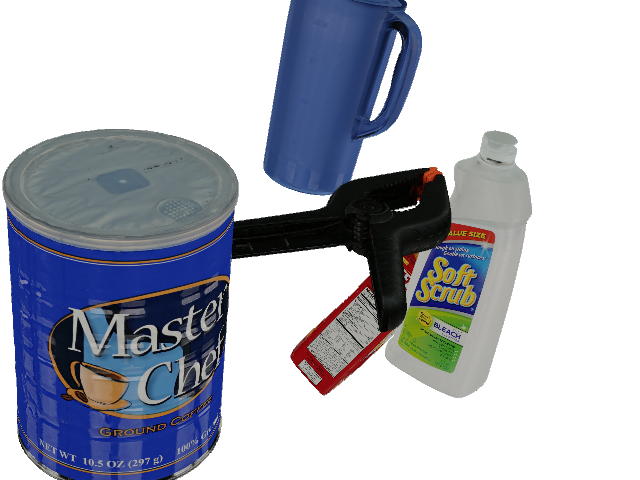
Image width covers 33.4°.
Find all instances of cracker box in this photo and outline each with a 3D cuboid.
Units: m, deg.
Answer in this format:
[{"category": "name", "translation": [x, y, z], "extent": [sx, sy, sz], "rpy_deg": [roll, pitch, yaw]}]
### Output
[{"category": "cracker box", "translation": [0.077, 0.071, 1.268], "extent": [0.214, 0.072, 0.164], "rpy_deg": [-48, -8, 31]}]

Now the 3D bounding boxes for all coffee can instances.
[{"category": "coffee can", "translation": [-0.094, 0.032, 0.506], "extent": [0.102, 0.140, 0.103], "rpy_deg": [5, 31, -3]}]

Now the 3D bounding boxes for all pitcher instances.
[{"category": "pitcher", "translation": [0.017, -0.177, 1.241], "extent": [0.145, 0.243, 0.149], "rpy_deg": [9, 23, -12]}]

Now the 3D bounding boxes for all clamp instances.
[{"category": "clamp", "translation": [0.023, -0.010, 0.768], "extent": [0.165, 0.036, 0.209], "rpy_deg": [17, 31, 23]}]

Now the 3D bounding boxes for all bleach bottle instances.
[{"category": "bleach bottle", "translation": [0.130, 0.017, 0.970], "extent": [0.103, 0.251, 0.067], "rpy_deg": [28, 35, 30]}]
